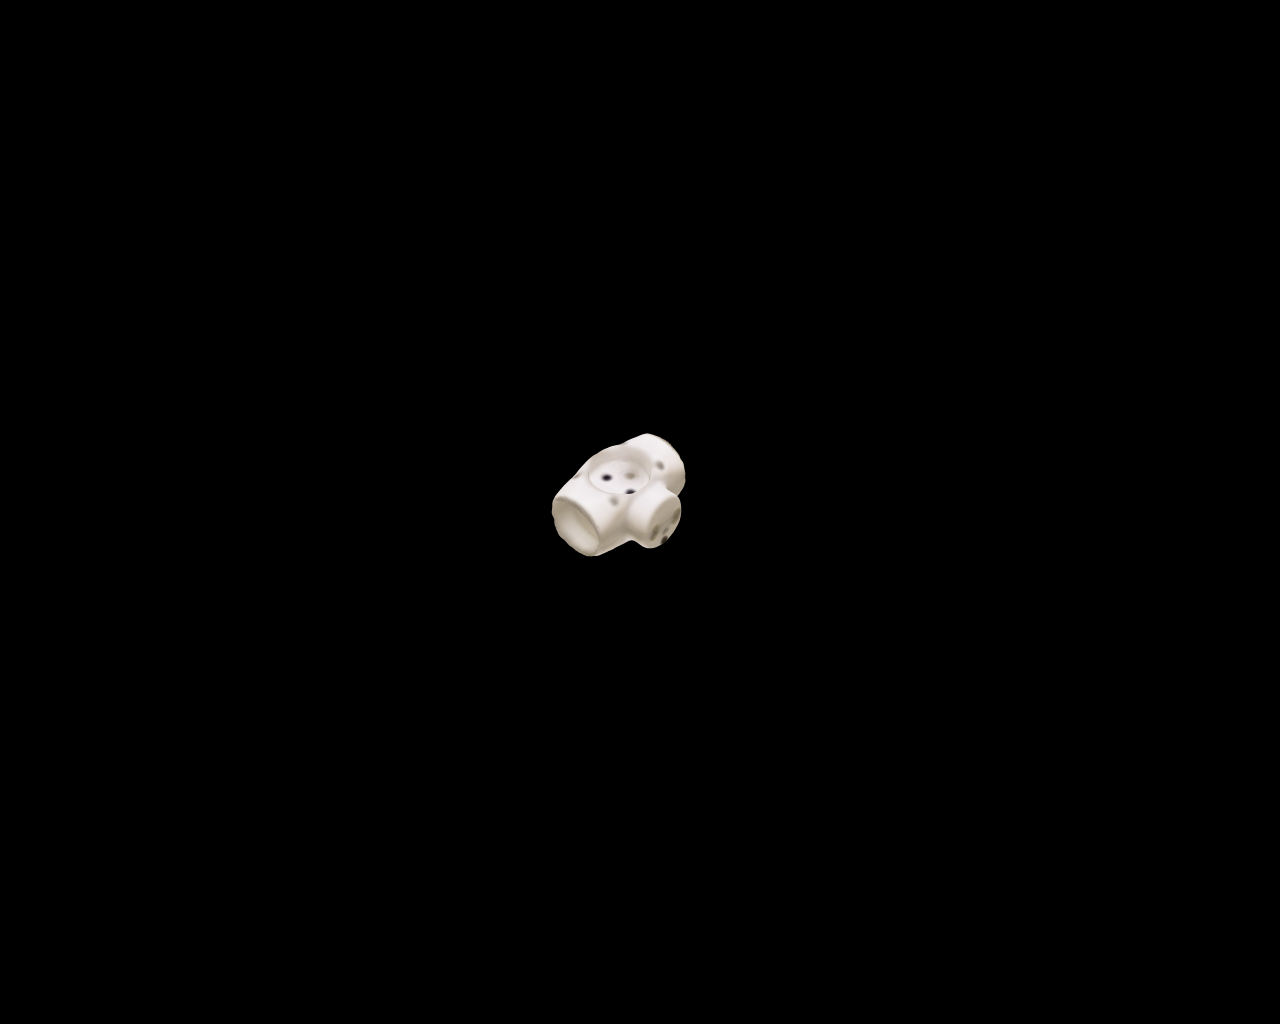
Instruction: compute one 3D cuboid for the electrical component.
[{"bbox_3d":[0.001,-0.003,0.650,0.079,0.044,0.077,33,54,29],"label":"electrical component"}]
